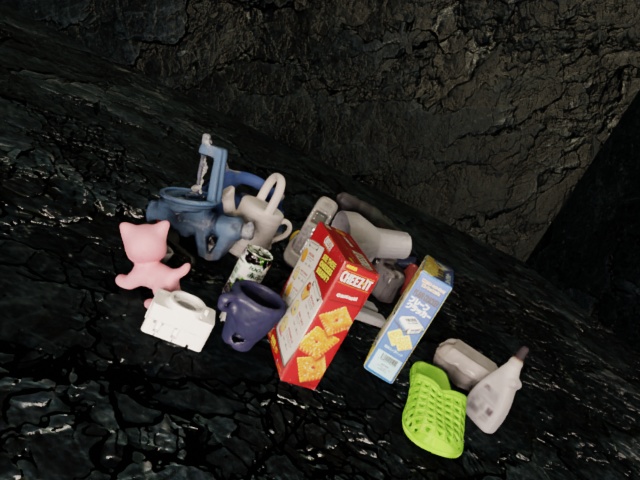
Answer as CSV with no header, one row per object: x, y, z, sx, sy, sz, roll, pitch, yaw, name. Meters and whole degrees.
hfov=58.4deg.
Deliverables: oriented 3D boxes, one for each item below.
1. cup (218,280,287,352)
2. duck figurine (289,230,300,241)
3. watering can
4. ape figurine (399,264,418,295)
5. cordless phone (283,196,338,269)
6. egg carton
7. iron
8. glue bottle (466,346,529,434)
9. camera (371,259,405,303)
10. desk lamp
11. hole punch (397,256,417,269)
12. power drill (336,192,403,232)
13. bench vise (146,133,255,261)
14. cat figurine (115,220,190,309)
-0.118,0.120,0.866,0.118,0.095,0.091,11,22,-50,cup
-0.025,-0.002,1.477,0.104,0.086,0.078,38,17,30,duck figurine
-0.136,-0.059,1.245,0.174,0.194,0.100,14,21,-46,watering can
0.246,0.109,1.603,0.077,0.092,0.076,37,17,30,ape figurine
0.012,0.005,1.326,0.147,0.185,0.094,30,14,3,cordless phone
0.312,0.273,1.212,0.150,0.069,0.107,33,15,15,egg carton
-0.171,-0.098,1.418,0.259,0.141,0.118,17,18,-39,iron
0.337,0.269,1.063,0.037,0.173,0.078,18,18,-37,glue bottle
0.179,0.092,1.515,0.137,0.101,0.142,15,20,-43,camera
0.093,0.057,1.244,0.204,0.213,0.117,22,16,-26,desk lamp
0.223,0.073,1.682,0.101,0.091,0.109,31,14,8,hole punch
0.098,0.012,1.418,0.230,0.208,0.075,23,16,-24,power drill
-0.214,-0.085,1.135,0.208,0.219,0.121,24,15,-17,bench vise
-0.254,0.029,0.876,0.127,0.117,0.067,33,15,14,cat figurine
